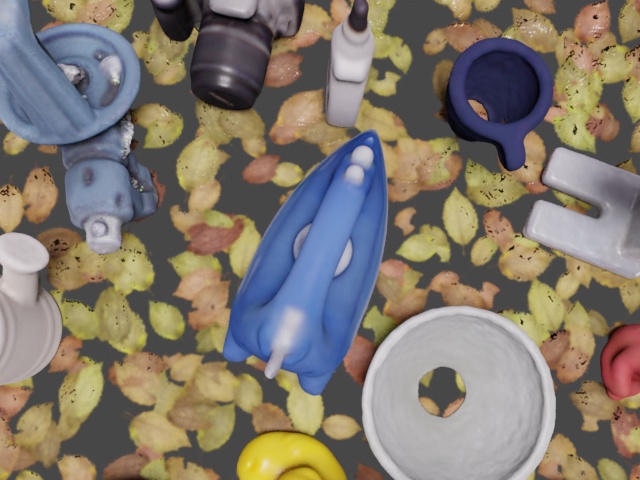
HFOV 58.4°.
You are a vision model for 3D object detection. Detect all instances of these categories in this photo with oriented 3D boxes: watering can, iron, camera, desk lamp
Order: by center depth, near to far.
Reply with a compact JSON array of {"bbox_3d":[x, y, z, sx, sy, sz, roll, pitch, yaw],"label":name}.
[{"bbox_3d":[-0.287,0.066,0.447,0.101,0.194,0.173,22,84,1],"label":"watering can"},{"bbox_3d":[0.310,-0.018,0.470,0.203,0.213,0.118,20,84,0],"label":"desk lamp"},{"bbox_3d":[0.005,0.002,0.492,0.118,0.141,0.258,22,84,0],"label":"iron"},{"bbox_3d":[-0.093,-0.201,0.530,0.143,0.101,0.137,12,84,-1],"label":"camera"}]

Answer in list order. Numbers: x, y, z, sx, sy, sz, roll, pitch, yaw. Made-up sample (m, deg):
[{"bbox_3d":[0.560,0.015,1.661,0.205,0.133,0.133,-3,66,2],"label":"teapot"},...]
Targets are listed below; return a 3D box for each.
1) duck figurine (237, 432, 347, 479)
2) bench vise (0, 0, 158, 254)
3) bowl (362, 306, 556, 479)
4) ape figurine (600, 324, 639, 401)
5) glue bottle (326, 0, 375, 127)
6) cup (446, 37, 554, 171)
[{"bbox_3d":[-0.024,0.214,0.496,0.104,0.086,0.077,26,84,1],"label":"duck figurine"},{"bbox_3d":[-0.189,-0.102,0.456,0.121,0.219,0.207,-32,86,-5],"label":"bench vise"},{"bbox_3d":[0.117,0.142,0.515,0.167,0.074,0.167,0,84,-2],"label":"bowl"},{"bbox_3d":[0.304,0.115,0.517,0.078,0.092,0.076,7,84,-1],"label":"ape figurine"},{"bbox_3d":[0.027,-0.158,0.494,0.037,0.173,0.078,4,84,-1],"label":"glue bottle"},{"bbox_3d":[0.159,-0.114,0.534,0.091,0.095,0.118,-12,84,-3],"label":"cup"}]
